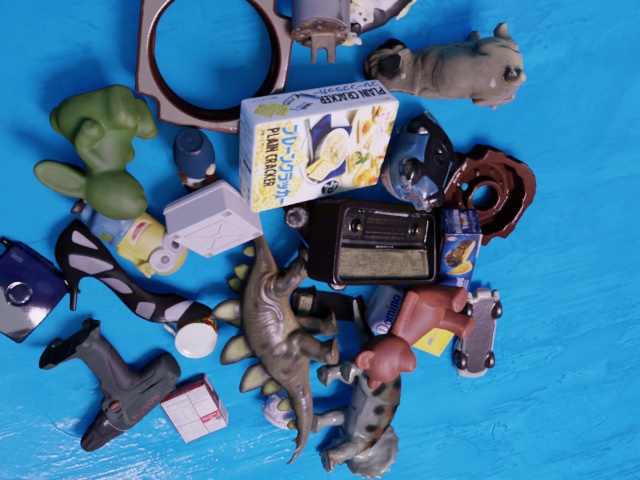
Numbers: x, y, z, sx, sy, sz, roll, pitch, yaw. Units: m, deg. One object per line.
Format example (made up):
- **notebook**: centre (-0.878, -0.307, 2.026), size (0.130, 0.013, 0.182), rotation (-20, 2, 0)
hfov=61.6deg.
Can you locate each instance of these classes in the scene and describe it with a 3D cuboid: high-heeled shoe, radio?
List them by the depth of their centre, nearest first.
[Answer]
- **radio**: centre (0.091, 0.003, 0.856), size (0.229, 0.073, 0.131), rotation (3, 92, -39)
- **high-heeled shoe**: centre (-0.289, 0.052, 0.857), size (0.249, 0.086, 0.145), rotation (8, 92, -22)

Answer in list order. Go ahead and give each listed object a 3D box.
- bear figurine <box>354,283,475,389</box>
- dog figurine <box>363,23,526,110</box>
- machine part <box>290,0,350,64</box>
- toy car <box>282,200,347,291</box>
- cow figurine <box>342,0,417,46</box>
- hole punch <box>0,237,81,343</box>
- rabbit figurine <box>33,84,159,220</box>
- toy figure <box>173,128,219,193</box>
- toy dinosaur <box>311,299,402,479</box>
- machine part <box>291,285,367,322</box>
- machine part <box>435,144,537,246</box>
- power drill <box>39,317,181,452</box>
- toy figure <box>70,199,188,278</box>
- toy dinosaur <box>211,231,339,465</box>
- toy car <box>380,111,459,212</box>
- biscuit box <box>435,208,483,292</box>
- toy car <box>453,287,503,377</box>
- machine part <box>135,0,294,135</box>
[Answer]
- **bear figurine**: centre (0.154, 0.164, 0.892), size (0.196, 0.132, 0.120), rotation (-51, 136, -29)
- **dog figurine**: centre (0.174, -0.240, 0.777), size (0.191, 0.172, 0.121), rotation (-10, 105, -16)
- **machine part**: centre (0.001, -0.343, 0.698), size (0.079, 0.079, 0.243), rotation (2, 81, -14)
- **toy car**: centre (-0.002, -0.003, 0.882), size (0.053, 0.089, 0.202), rotation (-31, 115, 6)
- **cow figurine**: centre (0.065, -0.331, 0.767), size (0.167, 0.068, 0.098), rotation (-45, 121, 10)
- **hole punch**: centre (-0.460, 0.079, 0.818), size (0.116, 0.092, 0.142), rotation (-44, 112, 4)
- **rabbit figurine**: centre (-0.298, -0.106, 0.727), size (0.159, 0.121, 0.170), rotation (-12, 91, -7)
- **toy figure**: centre (-0.179, -0.104, 0.788), size (0.058, 0.154, 0.064), rotation (-23, 72, -14)
- **toy dinosaur**: centre (0.090, 0.299, 1.012), size (0.192, 0.131, 0.404), rotation (2, 114, -35)
- **machine part**: centre (0.014, 0.126, 0.973), size (0.139, 0.039, 0.084), rotation (3, 105, -12)
- **machine part**: centre (0.279, -0.078, 0.932), size (0.179, 0.056, 0.179), rotation (-4, 115, -10)
- **power drill**: centre (-0.373, 0.246, 0.915), size (0.232, 0.086, 0.207), rotation (-34, 112, 2)
- **toy figure**: centre (-0.284, -0.016, 0.819), size (0.180, 0.089, 0.082), rotation (34, 98, -15)
- **toy dinosaur**: centre (-0.067, 0.170, 0.915), size (0.199, 0.105, 0.470), rotation (-15, 99, 11)
- **toy car**: centre (0.148, -0.116, 0.854), size (0.103, 0.161, 0.109), rotation (-14, 136, 44)
- **biscuit box**: centre (0.232, 0.037, 0.927), size (0.059, 0.063, 0.202), rotation (-1, 137, 5)
- **toy car**: centre (0.307, 0.181, 1.054), size (0.074, 0.056, 0.201), rotation (-2, 113, -5)
- **machine part**: centre (-0.145, -0.256, 0.740), size (0.201, 0.087, 0.200), rotation (5, 112, -17)
